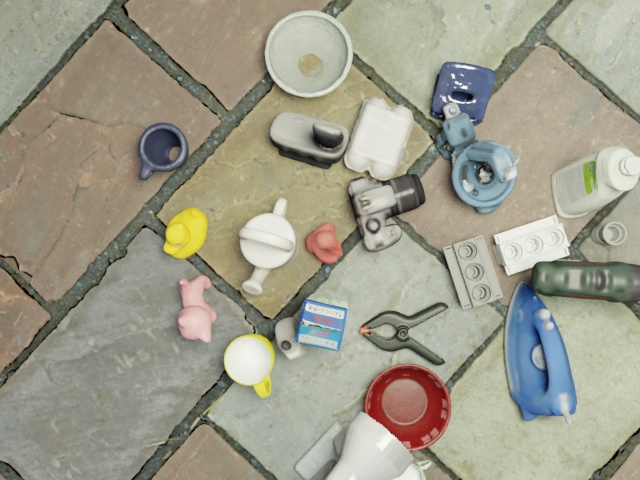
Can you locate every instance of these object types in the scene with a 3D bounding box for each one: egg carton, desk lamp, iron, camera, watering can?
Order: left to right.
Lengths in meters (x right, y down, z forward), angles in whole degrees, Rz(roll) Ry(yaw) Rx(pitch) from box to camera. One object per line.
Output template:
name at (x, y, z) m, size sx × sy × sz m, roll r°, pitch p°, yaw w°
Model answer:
watering can at (-0.092, 0.010, 1.028) m, size 0.101 × 0.194 × 0.173 m, roll -4°, pitch 87°, yaw 1°
desk lamp at (0.055, 0.392, 0.998) m, size 0.118 × 0.213 × 0.203 m, roll 43°, pitch 89°, yaw 3°
egg carton at (0.114, -0.193, 1.096) m, size 0.107 × 0.069 × 0.150 m, roll 18°, pitch 88°, yaw 2°
camera at (0.131, -0.062, 1.074) m, size 0.137 × 0.101 × 0.143 m, roll -18°, pitch 87°, yaw 0°
iron at (0.406, 0.204, 1.037) m, size 0.118 × 0.141 × 0.258 m, roll -10°, pitch 87°, yaw 1°

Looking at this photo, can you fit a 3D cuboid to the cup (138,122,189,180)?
cup at (-0.294, -0.157, 1.089) m, size 0.091 × 0.095 × 0.118 m, roll 34°, pitch 88°, yaw 3°

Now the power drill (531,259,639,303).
power drill at (0.476, 0.070, 1.008) m, size 0.229 × 0.208 × 0.076 m, roll 2°, pitch 87°, yaw 1°

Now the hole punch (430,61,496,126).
hole punch at (0.270, -0.276, 1.086) m, size 0.108 × 0.091 × 0.101 m, roll 11°, pitch 88°, yaw 2°

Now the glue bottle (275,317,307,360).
glue bottle at (-0.055, 0.183, 1.030) m, size 0.037 × 0.173 × 0.078 m, roll -29°, pitch 87°, yaw 0°

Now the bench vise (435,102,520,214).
bench vise at (0.271, -0.146, 1.016) m, size 0.121 × 0.219 × 0.207 m, roll -44°, pitch 87°, yaw -1°

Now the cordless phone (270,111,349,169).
cordless phone at (-0.021, -0.198, 1.041) m, size 0.147 × 0.185 × 0.094 m, roll 13°, pitch 88°, yaw 2°

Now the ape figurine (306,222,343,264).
ape figurine at (0.010, 0.004, 1.077) m, size 0.076 × 0.092 × 0.078 m, roll 15°, pitch 88°, yaw 2°

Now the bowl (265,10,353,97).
bowl at (-0.020, -0.347, 1.103) m, size 0.167 × 0.074 × 0.167 m, roll 0°, pitch 87°, yaw 1°

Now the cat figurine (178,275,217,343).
cat figurine at (-0.236, 0.130, 1.063) m, size 0.067 × 0.117 × 0.128 m, roll -14°, pitch 87°, yaw 1°

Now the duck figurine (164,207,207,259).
duck figurine at (-0.261, -0.015, 1.086) m, size 0.077 × 0.086 × 0.104 m, roll 30°, pitch 88°, yaw 2°
